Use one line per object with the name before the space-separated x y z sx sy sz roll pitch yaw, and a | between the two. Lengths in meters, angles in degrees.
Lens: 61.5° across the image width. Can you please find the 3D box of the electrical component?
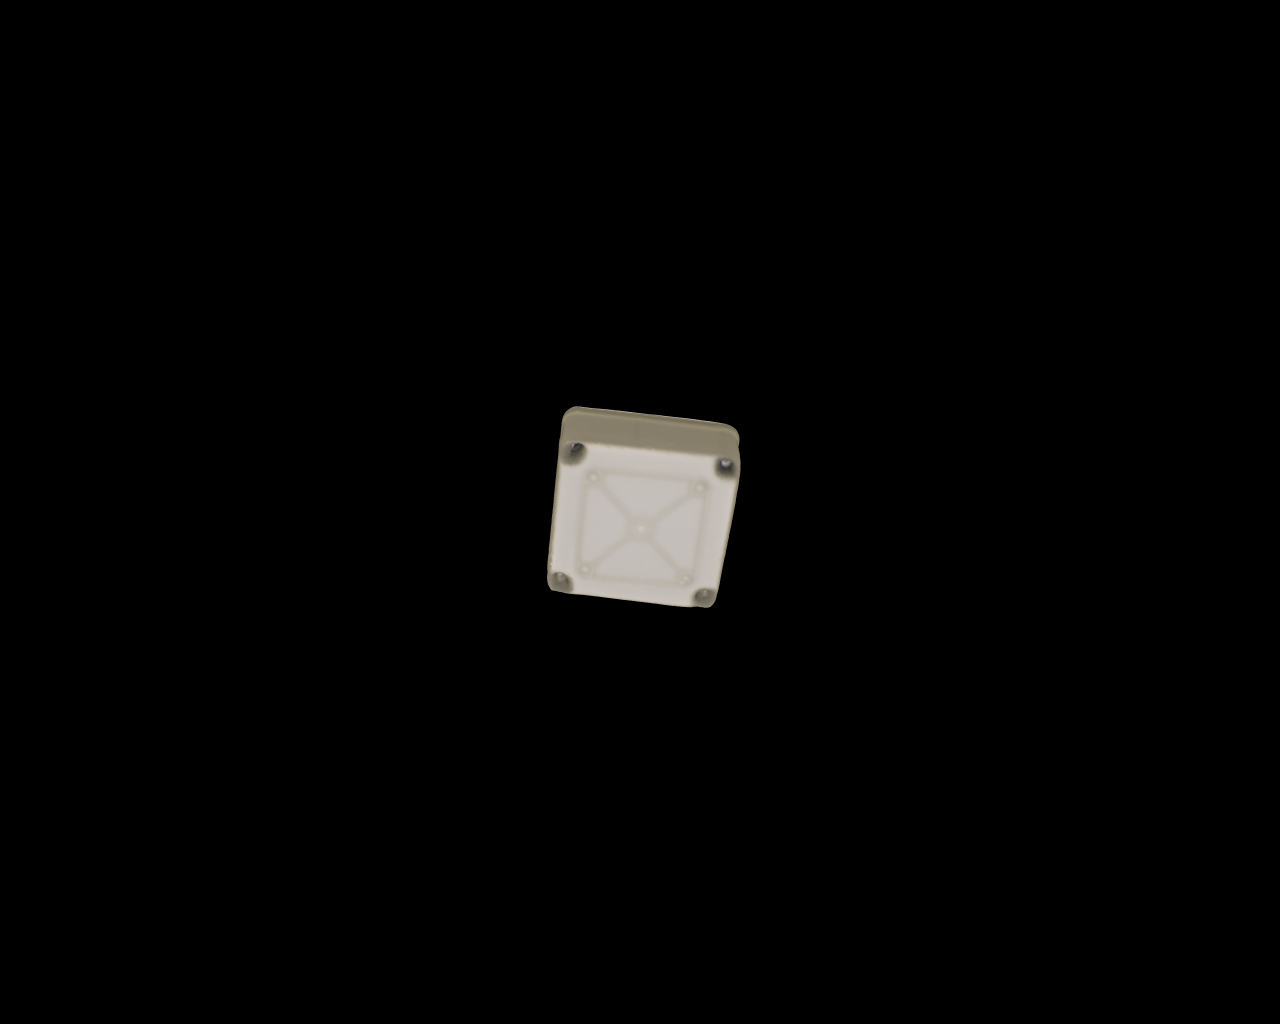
electrical component | 0.001 -0.003 0.650 0.109 0.108 0.056 6 27 -3
